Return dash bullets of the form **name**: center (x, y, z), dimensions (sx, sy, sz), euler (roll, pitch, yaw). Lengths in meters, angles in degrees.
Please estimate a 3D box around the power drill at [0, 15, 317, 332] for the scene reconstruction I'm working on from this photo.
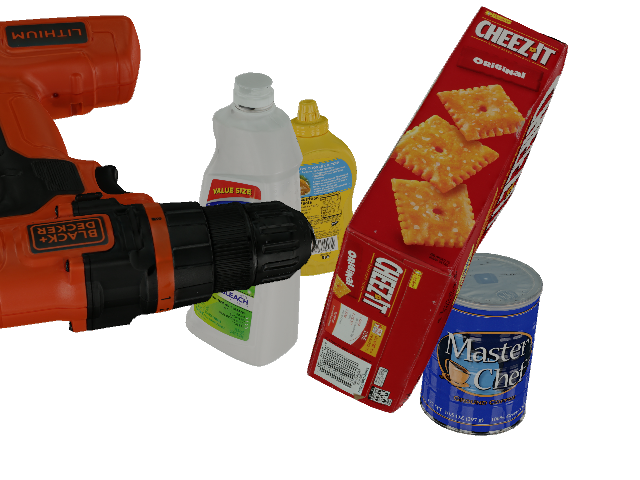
- **power drill**: center (-0.111, -0.039, 0.540), dimensions (0.184, 0.057, 0.188), euler (-7, 47, -19)

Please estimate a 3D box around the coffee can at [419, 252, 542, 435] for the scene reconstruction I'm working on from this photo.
- **coffee can**: center (0.149, 0.096, 1.003), dimensions (0.103, 0.140, 0.103), euler (1, 26, -1)

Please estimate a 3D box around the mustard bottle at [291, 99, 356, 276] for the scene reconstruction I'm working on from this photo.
- **mustard bottle**: center (-0.008, -0.059, 1.164), dimensions (0.096, 0.192, 0.058), euler (-10, 25, -13)

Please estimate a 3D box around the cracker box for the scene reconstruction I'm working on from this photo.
- **cracker box**: center (0.076, -0.018, 0.682), dimensions (0.072, 0.213, 0.164), euler (26, -37, 10)

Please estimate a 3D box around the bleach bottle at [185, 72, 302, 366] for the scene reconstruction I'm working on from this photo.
- **bleach bottle**: center (-0.062, -0.020, 0.874), dimensions (0.103, 0.251, 0.068), euler (26, 40, 30)
